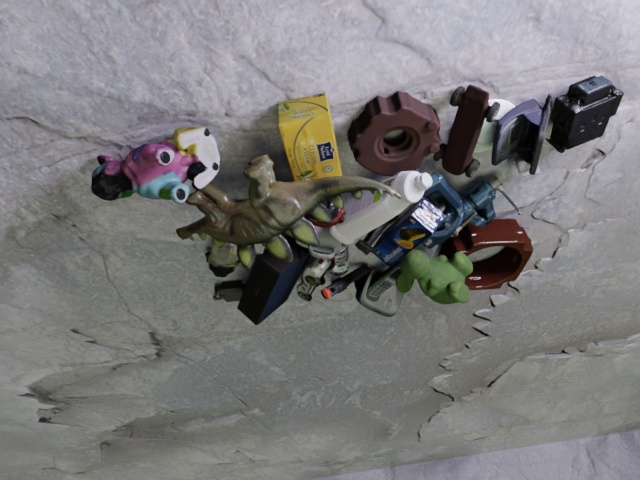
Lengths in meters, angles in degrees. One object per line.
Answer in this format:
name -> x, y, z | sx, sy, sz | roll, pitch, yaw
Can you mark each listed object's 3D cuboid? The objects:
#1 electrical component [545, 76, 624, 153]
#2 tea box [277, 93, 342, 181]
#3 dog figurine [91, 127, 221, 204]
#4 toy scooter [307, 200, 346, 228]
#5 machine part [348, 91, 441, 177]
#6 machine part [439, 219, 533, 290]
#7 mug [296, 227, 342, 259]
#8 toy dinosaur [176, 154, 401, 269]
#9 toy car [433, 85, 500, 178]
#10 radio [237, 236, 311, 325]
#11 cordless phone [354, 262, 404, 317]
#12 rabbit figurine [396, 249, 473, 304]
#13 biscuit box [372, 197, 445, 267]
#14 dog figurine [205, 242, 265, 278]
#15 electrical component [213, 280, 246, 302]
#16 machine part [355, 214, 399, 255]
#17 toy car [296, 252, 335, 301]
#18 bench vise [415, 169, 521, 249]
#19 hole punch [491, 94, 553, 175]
electrical component -> 0.503, -0.244, 1.023 | 0.115, 0.058, 0.134 | -25, 143, -9
tea box -> -0.018, -0.184, 1.021 | 0.098, 0.068, 0.169 | -11, 140, 5
dog figurine -> -0.318, -0.135, 1.004 | 0.219, 0.191, 0.108 | 2, 124, 34
toy scooter -> -0.015, -0.068, 1.127 | 0.184, 0.075, 0.135 | 19, 174, 30
machine part -> 0.145, -0.199, 1.040 | 0.179, 0.056, 0.179 | -4, 141, -3
machine part -> 0.410, 0.038, 1.349 | 0.201, 0.087, 0.201 | -2, 142, -7
mug -> -0.003, -0.004, 1.219 | 0.107, 0.109, 0.080 | 8, 145, 2
toy dinosaur -> -0.089, -0.059, 1.016 | 0.472, 0.105, 0.198 | -18, 113, 27
toy car -> 0.282, -0.208, 1.035 | 0.053, 0.089, 0.202 | -41, 152, -33
radio -> -0.110, 0.095, 1.290 | 0.073, 0.131, 0.229 | 41, 137, 12
cordless phone -> 0.194, 0.113, 1.408 | 0.146, 0.089, 0.184 | 28, 125, -35
rabbit figurine -> 0.247, 0.068, 1.249 | 0.170, 0.121, 0.159 | 31, 156, -27
biscuit box -> 0.183, -0.012, 1.149 | 0.063, 0.059, 0.202 | 39, 151, -1
dog figurine -> -0.177, 0.007, 1.222 | 0.172, 0.121, 0.190 | -9, 162, -12
electrical component -> -0.228, 0.137, 1.391 | 0.102, 0.045, 0.078 | -2, 139, -8
machine part -> 0.133, -0.031, 1.183 | 0.039, 0.139, 0.084 | 40, 168, -6
toy car -> -0.016, 0.092, 1.323 | 0.056, 0.073, 0.201 | 38, 154, 6
bench vise -> 0.282, -0.081, 1.160 | 0.224, 0.129, 0.240 | -31, 140, 23
hole punch -> 0.394, -0.204, 1.047 | 0.092, 0.116, 0.142 | 14, 142, 24
